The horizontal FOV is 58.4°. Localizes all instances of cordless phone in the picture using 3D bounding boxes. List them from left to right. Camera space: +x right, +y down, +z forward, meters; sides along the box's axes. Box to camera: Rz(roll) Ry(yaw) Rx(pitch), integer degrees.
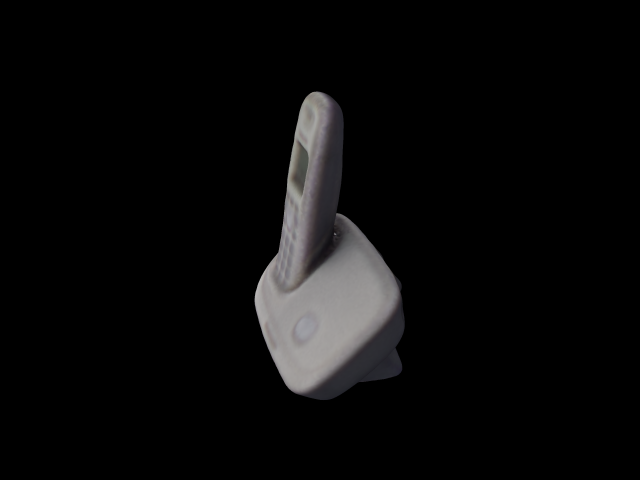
[{"bbox_3d":[0.004,0.001,0.400,0.094,0.185,0.147,-11,32,-18],"label":"cordless phone"}]
